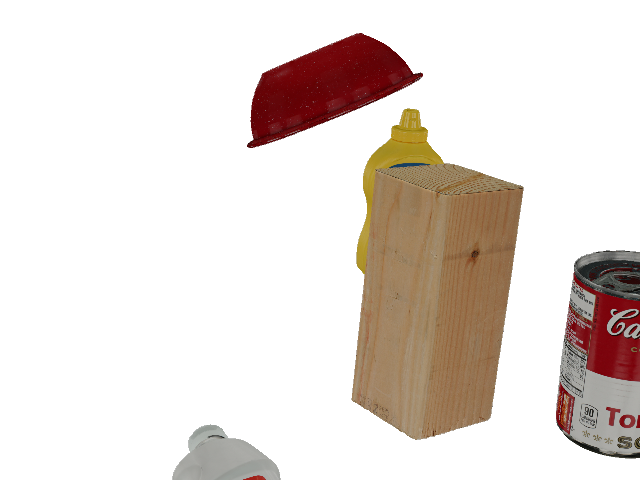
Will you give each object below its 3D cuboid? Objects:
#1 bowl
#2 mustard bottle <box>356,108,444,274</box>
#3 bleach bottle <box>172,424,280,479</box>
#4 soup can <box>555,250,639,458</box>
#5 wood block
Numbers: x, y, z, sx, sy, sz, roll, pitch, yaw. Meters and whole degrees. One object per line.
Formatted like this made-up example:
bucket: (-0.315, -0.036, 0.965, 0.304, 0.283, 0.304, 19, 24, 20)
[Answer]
bowl: (0.002, -0.134, 0.908, 0.162, 0.055, 0.162, -22, 9, 3)
mustard bottle: (0.095, -0.054, 1.215, 0.096, 0.192, 0.058, 0, 17, -13)
bleach bottle: (-0.057, 0.216, 0.718, 0.102, 0.068, 0.251, -12, 33, -13)
soup can: (0.175, 0.065, 0.617, 0.068, 0.102, 0.068, 2, 20, -1)
wood block: (0.096, 0.048, 0.892, 0.090, 0.206, 0.090, -7, 20, -37)
